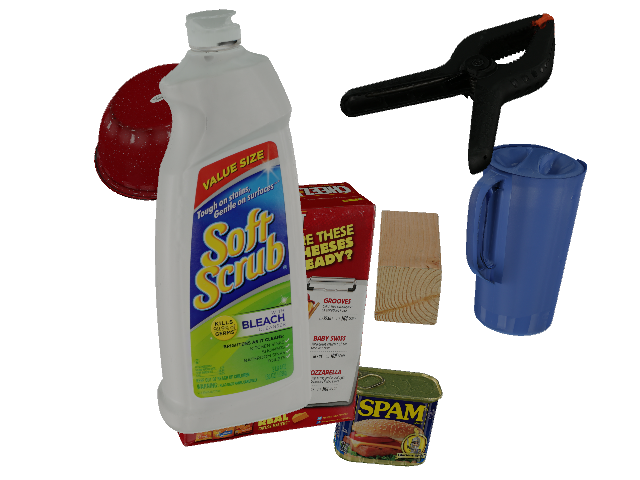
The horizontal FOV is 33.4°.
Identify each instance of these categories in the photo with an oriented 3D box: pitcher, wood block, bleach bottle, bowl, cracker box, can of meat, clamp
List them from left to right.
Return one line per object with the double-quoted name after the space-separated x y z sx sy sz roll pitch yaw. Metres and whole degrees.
-0.140 -0.112 0.978 0.162 0.162 0.055 0 -41 17 "bowl"
-0.062 -0.012 0.653 0.102 0.251 0.068 -10 20 -14 "bleach bottle"
-0.047 0.062 0.930 0.164 0.214 0.072 -5 24 -21 "cracker box"
0.067 0.183 1.105 0.102 0.084 0.057 7 19 -7 "can of meat"
0.130 0.036 1.587 0.091 0.090 0.206 4 24 3 "wood block"
0.145 -0.137 0.945 0.209 0.036 0.165 -32 45 -20 "clamp"
0.263 0.003 1.420 0.149 0.243 0.145 5 24 4 "pitcher"
